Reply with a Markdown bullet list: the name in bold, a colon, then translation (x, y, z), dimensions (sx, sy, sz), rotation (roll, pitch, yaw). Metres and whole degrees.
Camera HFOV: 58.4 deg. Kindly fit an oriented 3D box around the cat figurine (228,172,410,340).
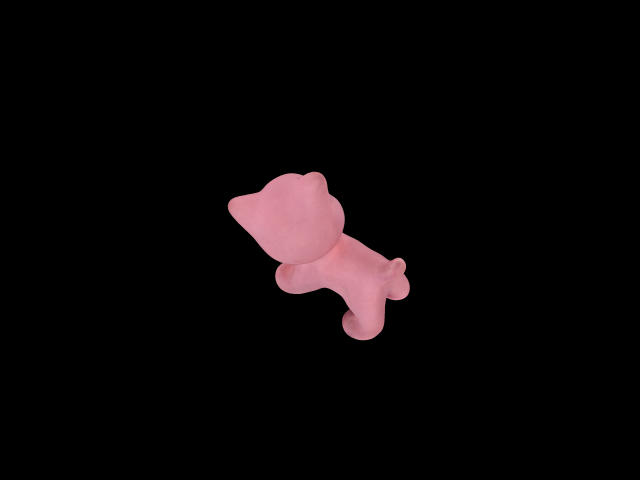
- **cat figurine**: translation (0.004, 0.001, 0.400), dimensions (0.127, 0.118, 0.067), rotation (29, 66, 14)
